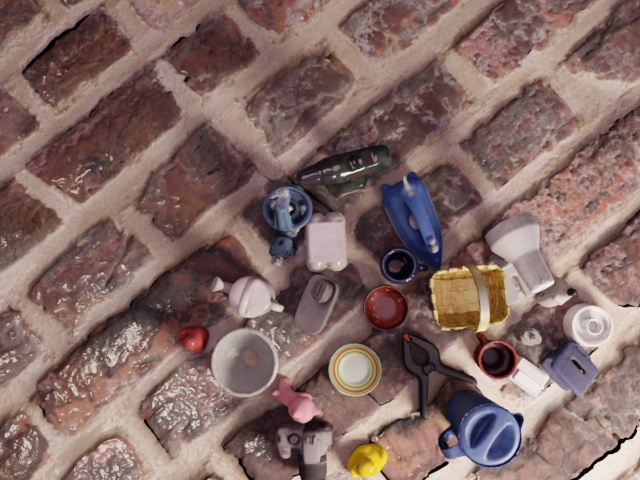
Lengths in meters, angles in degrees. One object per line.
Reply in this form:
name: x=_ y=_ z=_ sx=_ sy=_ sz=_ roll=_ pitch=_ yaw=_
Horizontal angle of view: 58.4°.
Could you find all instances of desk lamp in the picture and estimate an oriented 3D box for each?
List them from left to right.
desk lamp: x=0.469 y=0.047 z=1.348 sx=0.118 sy=0.213 sz=0.203 roll=-24 pitch=85 yaw=1

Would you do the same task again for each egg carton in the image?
egg carton: x=0.013 y=0.005 z=1.442 sx=0.107 sy=0.069 sz=0.150 roll=-3 pitch=86 yaw=2

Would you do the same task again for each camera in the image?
camera: x=-0.035 y=0.520 z=1.390 sx=0.143 sy=0.101 sz=0.137 roll=-1 pitch=86 yaw=2

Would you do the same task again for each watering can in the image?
watering can: x=-0.175 y=0.137 z=1.377 sx=0.172 sy=0.194 sz=0.101 roll=-2 pitch=85 yaw=3

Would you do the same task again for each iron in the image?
iron: x=0.245 y=-0.043 z=1.400 sx=0.118 sy=0.141 sz=0.258 roll=-25 pitch=85 yaw=1

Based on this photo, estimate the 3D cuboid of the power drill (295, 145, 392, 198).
power drill: x=0.058 y=-0.161 z=1.383 sx=0.229 sy=0.208 sz=0.075 roll=-19 pitch=85 yaw=1

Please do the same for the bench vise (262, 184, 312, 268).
bench vise: x=-0.076 y=-0.042 z=1.374 sx=0.121 sy=0.220 sz=0.207 roll=-7 pitch=85 yaw=2

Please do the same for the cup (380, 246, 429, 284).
cup: x=0.205 y=0.065 z=1.417 sx=0.117 sy=0.095 sz=0.092 roll=4 pitch=86 yaw=3

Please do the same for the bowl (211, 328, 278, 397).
bowl: x=-0.182 y=0.301 z=1.425 sx=0.167 sy=0.075 sz=0.167 roll=0 pitch=86 yaw=2

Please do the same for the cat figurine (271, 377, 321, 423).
cat figurine: x=-0.063 y=0.397 z=1.391 sx=0.127 sy=0.118 sz=0.067 roll=32 pitch=88 yaw=5

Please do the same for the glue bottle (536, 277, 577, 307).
glue bottle: x=0.570 y=0.125 z=1.358 sx=0.037 sy=0.173 sz=0.078 roll=35 pitch=88 yaw=5

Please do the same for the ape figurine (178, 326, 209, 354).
ape figurine: x=-0.317 y=0.251 z=1.426 sx=0.076 sy=0.092 sz=0.078 roll=-30 pitch=85 yaw=0

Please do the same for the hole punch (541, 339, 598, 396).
hole punch: x=0.608 y=0.306 z=1.384 sx=0.101 sy=0.091 sz=0.108 roll=-42 pitch=85 yaw=-1

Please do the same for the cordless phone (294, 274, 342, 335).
cordless phone: x=-0.007 y=0.157 z=1.373 sx=0.094 sy=0.185 sz=0.148 roll=20 pitch=87 yaw=4

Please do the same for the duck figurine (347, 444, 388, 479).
duck figurine: x=0.115 y=0.544 z=1.389 sx=0.104 sy=0.086 sz=0.077 roll=-27 pitch=85 yaw=0
